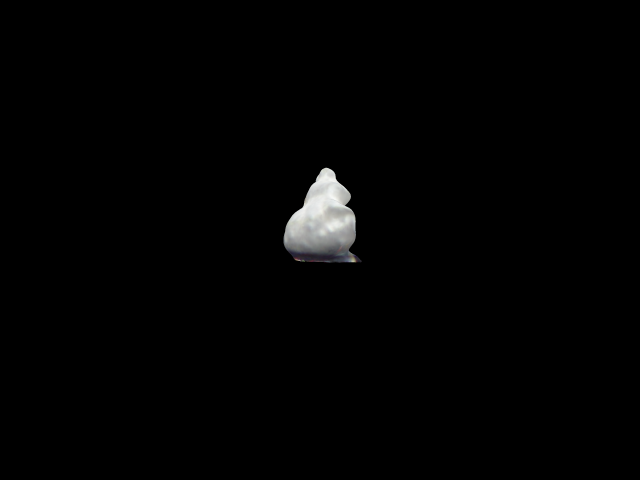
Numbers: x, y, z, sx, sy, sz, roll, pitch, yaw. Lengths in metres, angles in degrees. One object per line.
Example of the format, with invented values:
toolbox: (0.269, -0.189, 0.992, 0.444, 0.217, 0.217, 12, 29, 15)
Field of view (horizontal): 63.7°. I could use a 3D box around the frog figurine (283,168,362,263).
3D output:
frog figurine: (0.003, -0.043, 0.850, 0.123, 0.160, 0.137, 1, -2, -31)
